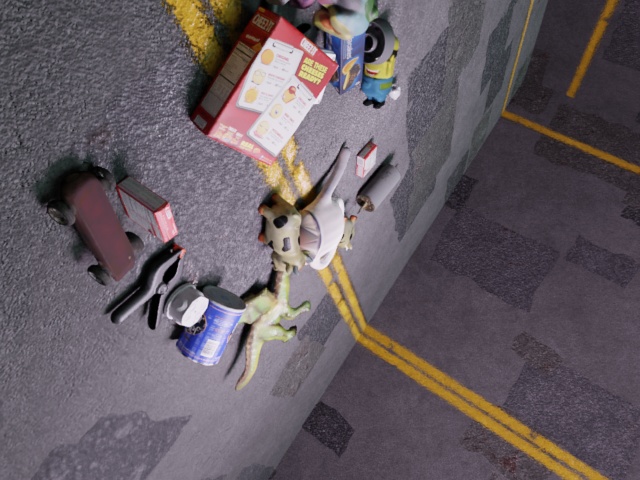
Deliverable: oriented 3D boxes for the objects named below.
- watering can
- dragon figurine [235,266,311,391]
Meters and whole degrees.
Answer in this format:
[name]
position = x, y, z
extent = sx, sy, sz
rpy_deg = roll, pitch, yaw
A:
[watering can]
position = 0.004, -0.070, 1.383
extent = 0.227, 0.104, 0.342
rpy_deg = -28, 130, -55
[dragon figurine]
position = -0.169, 0.218, 1.399
extent = 0.413, 0.123, 0.239
rpy_deg = -59, 143, -8
